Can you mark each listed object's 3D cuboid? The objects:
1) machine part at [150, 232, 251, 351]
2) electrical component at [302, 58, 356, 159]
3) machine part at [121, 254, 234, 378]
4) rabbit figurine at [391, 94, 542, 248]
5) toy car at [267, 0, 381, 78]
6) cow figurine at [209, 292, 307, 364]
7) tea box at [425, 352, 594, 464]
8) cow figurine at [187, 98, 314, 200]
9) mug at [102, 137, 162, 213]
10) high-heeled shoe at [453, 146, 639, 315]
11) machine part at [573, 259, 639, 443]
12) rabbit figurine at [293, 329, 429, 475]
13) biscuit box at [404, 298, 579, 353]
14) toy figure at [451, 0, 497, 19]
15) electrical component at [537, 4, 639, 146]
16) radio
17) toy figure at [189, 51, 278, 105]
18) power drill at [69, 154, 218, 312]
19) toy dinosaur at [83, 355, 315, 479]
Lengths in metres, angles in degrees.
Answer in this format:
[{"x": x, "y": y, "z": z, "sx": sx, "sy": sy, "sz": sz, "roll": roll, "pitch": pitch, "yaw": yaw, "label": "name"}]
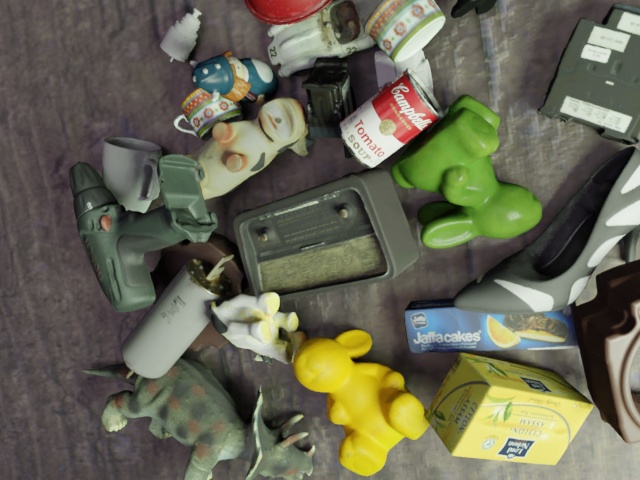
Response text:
[{"x": -0.174, "y": 0.076, "z": 0.800, "sx": 0.180, "sy": 0.056, "sz": 0.179, "roll": 3, "pitch": 99, "yaw": 17, "label": "machine part"}, {"x": 0.017, "y": -0.162, "z": 0.681, "sx": 0.048, "sy": 0.075, "sz": 0.119, "roll": 7, "pitch": 139, "yaw": 17, "label": "electrical component"}, {"x": -0.198, "y": 0.109, "z": 0.742, "sx": 0.079, "sy": 0.079, "sz": 0.243, "roll": 45, "pitch": 108, "yaw": 8, "label": "machine part"}, {"x": 0.177, "y": -0.057, "z": 0.632, "sx": 0.170, "sy": 0.121, "sz": 0.159, "roll": 42, "pitch": 113, "yaw": -7, "label": "rabbit figurine"}, {"x": 0.024, "y": -0.267, "z": 0.680, "sx": 0.202, "sy": 0.056, "sz": 0.073, "roll": -14, "pitch": 94, "yaw": 20, "label": "toy car"}, {"x": -0.080, "y": 0.126, "z": 0.726, "sx": 0.098, "sy": 0.167, "sz": 0.068, "roll": 0, "pitch": 61, "yaw": 21, "label": "cow figurine"}, {"x": 0.222, "y": 0.200, "z": 0.629, "sx": 0.169, "sy": 0.068, "sz": 0.098, "roll": 14, "pitch": 108, "yaw": -26, "label": "tea box"}, {"x": -0.093, "y": -0.123, "z": 0.720, "sx": 0.195, "sy": 0.127, "sz": 0.085, "roll": -28, "pitch": 88, "yaw": 34, "label": "cow figurine"}, {"x": -0.273, "y": -0.089, "z": 0.797, "sx": 0.110, "sy": 0.081, "sz": 0.107, "roll": 24, "pitch": 113, "yaw": 26, "label": "mug"}, {"x": 0.262, "y": -0.007, "z": 0.603, "sx": 0.249, "sy": 0.086, "sz": 0.145, "roll": -16, "pitch": 111, "yaw": -3, "label": "high-heeled shoe"}, {"x": 0.389, "y": 0.116, "z": 0.562, "sx": 0.202, "sy": 0.087, "sz": 0.200, "roll": -17, "pitch": 107, "yaw": 8, "label": "machine part"}, {"x": 0.041, "y": 0.179, "z": 0.690, "sx": 0.173, "sy": 0.162, "sz": 0.122, "roll": 38, "pitch": 111, "yaw": -13, "label": "rabbit figurine"}, {"x": 0.209, "y": 0.102, "z": 0.669, "sx": 0.203, "sy": 0.063, "sz": 0.059, "roll": -7, "pitch": 94, "yaw": 19, "label": "biscuit box"}, {"x": 0.157, "y": -0.351, "z": 0.606, "sx": 0.089, "sy": 0.082, "sz": 0.180, "roll": -21, "pitch": 88, "yaw": 51, "label": "toy figure"}, {"x": 0.321, "y": -0.184, "z": 0.591, "sx": 0.115, "sy": 0.058, "sz": 0.134, "roll": 25, "pitch": 106, "yaw": 11, "label": "electrical component"}, {"x": -0.001, "y": -0.002, "z": 0.691, "sx": 0.230, "sy": 0.073, "sz": 0.131, "roll": -15, "pitch": 94, "yaw": 35, "label": "radio"}, {"x": -0.106, "y": -0.206, "z": 0.681, "sx": 0.064, "sy": 0.154, "sz": 0.057, "roll": 33, "pitch": 110, "yaw": 13, "label": "toy figure"}, {"x": -0.242, "y": -0.035, "z": 0.701, "sx": 0.207, "sy": 0.086, "sz": 0.232, "roll": -24, "pitch": 78, "yaw": 25, "label": "power drill"}, {"x": -0.198, "y": 0.248, "z": 0.808, "sx": 0.405, "sy": 0.131, "sz": 0.192, "roll": 33, "pitch": 95, "yaw": 16, "label": "toy dinosaur"}]
